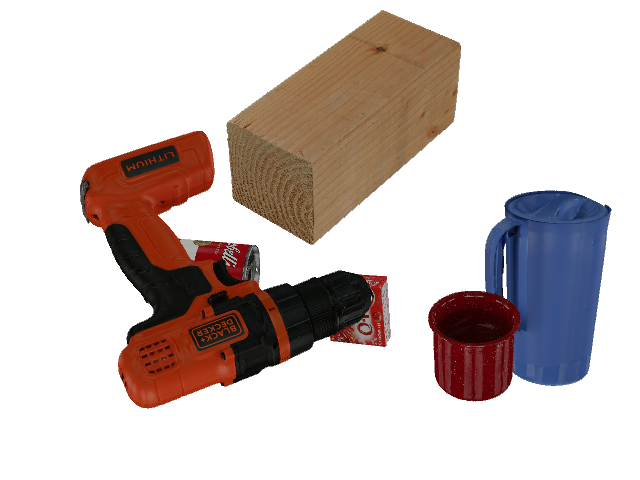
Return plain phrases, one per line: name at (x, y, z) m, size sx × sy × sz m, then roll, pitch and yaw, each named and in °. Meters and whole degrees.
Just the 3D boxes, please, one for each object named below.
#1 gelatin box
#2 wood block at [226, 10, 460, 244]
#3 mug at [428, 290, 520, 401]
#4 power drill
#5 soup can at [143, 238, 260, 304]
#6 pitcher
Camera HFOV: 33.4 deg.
gelatin box at (0.046, 0.085, 1.320) m, size 0.073 × 0.089 × 0.030 m, roll 4°, pitch 29°, yaw 19°
wood block at (0.024, -0.102, 0.912) m, size 0.091 × 0.090 × 0.205 m, roll 30°, pitch 52°, yaw 27°
mug at (0.165, 0.105, 1.112) m, size 0.093 × 0.081 × 0.117 m, roll 15°, pitch 38°, yaw 28°
power drill at (-0.077, 0.011, 0.760) m, size 0.184 × 0.188 × 0.057 m, roll -19°, pitch -30°, yaw -20°
soup can at (-0.115, 0.034, 1.033) m, size 0.102 × 0.068 × 0.068 m, roll 5°, pitch 1°, yaw 9°
pitcher at (0.296, 0.065, 1.399) m, size 0.149 × 0.243 × 0.144 m, roll 4°, pitch 21°, yaw 15°
